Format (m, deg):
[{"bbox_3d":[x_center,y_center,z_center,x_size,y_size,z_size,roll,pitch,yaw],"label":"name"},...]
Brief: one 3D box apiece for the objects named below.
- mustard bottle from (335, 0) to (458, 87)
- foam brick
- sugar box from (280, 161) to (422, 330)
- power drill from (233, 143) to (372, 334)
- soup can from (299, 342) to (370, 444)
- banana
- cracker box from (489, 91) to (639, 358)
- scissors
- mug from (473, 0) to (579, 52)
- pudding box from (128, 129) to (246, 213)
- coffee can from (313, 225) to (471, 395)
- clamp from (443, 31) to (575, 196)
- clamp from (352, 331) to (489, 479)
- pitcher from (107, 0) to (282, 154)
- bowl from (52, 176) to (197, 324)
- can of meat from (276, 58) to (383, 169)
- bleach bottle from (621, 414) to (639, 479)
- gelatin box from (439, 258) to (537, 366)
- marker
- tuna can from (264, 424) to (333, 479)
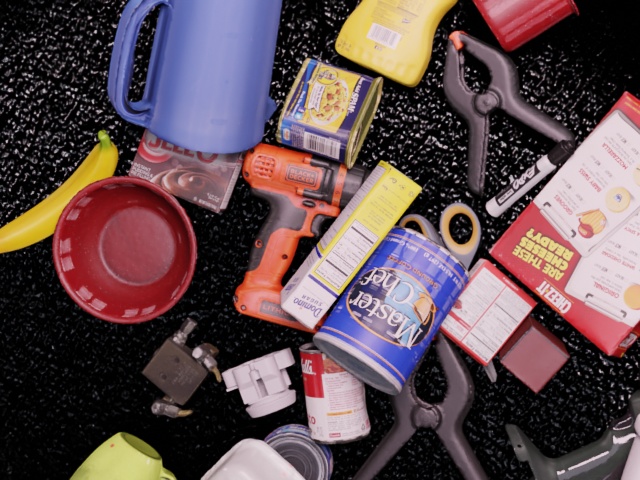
[{"bbox_3d":[0.097,-0.263,1.107,0.096,0.058,0.192,27,98,13],"label":"mustard bottle"},{"bbox_3d":[0.222,0.118,1.113,0.053,0.078,0.051,41,99,5],"label":"foam brick"},{"bbox_3d":[0.029,0.003,1.072,0.048,0.093,0.176,35,95,-6],"label":"sugar box"},{"bbox_3d":[-0.008,0.001,1.147,0.184,0.057,0.188,14,95,4],"label":"power drill"},{"bbox_3d":[0.017,0.162,1.150,0.068,0.068,0.102,-6,94,8],"label":"soup can"},{"bbox_3d":[-0.284,-0.049,1.177,0.198,0.069,0.037,-43,55,14],"label":"banana"},{"bbox_3d":[0.304,-0.014,1.070,0.164,0.072,0.214,44,101,27],"label":"cracker box"},{"bbox_3d":[0.163,0.046,1.146,0.096,0.016,0.202,-38,89,9],"label":"scissors"},{"bbox_3d":[0.198,-0.247,1.070,0.081,0.117,0.093,-32,63,14],"label":"mug"},{"bbox_3d":[-0.141,-0.091,1.165,0.113,0.039,0.090,22,97,6],"label":"pudding box"},{"bbox_3d":[0.073,0.071,1.078,0.103,0.103,0.140,33,76,4],"label":"coffee can"},{"bbox_3d":[0.173,-0.135,1.119,0.120,0.039,0.171,-36,83,15],"label":"clamp"},{"bbox_3d":[0.127,0.196,1.150,0.165,0.036,0.210,11,94,14],"label":"clamp"},{"bbox_3d":[-0.109,-0.216,1.054,0.145,0.149,0.243,19,121,9],"label":"pitcher"},{"bbox_3d":[-0.208,0.009,1.174,0.162,0.055,0.162,1,95,8],"label":"bowl"},{"bbox_3d":[0.010,-0.135,1.116,0.084,0.057,0.102,19,62,8],"label":"can of meat"},{"bbox_3d":[0.323,0.305,1.058,0.102,0.068,0.251,17,102,-1],"label":"bleach bottle"},{"bbox_3d":[0.172,0.076,1.125,0.073,0.030,0.089,40,89,-5],"label":"gelatin box"},{"bbox_3d":[0.217,-0.064,1.097,0.020,0.020,0.121,48,130,2],"label":"marker"},{"bbox_3d":[-0.029,0.250,1.181,0.086,0.033,0.086,1,95,8],"label":"tuna can"}]
